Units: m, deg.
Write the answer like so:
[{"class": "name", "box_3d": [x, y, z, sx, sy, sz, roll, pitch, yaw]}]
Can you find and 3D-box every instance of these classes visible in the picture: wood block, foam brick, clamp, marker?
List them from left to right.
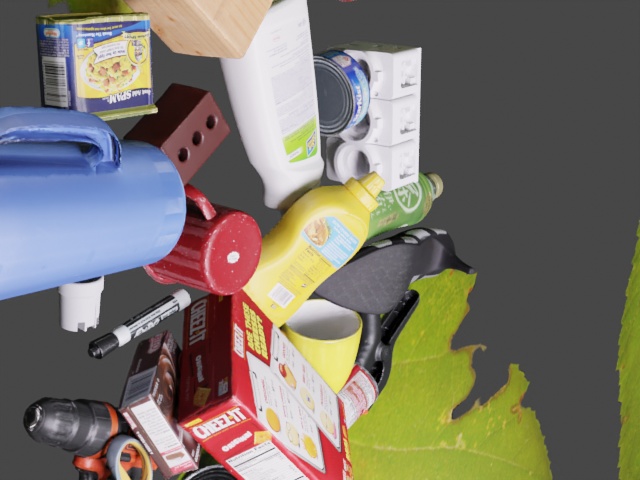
[{"class": "marker", "box_3d": [-0.171, 0.080, 1.007, 0.120, 0.020, 0.020, -33, 126, -43]}, {"class": "wood block", "box_3d": [-0.131, -0.250, 0.890, 0.206, 0.090, 0.090, 45, 65, -49]}, {"class": "foam brick", "box_3d": [-0.129, -0.096, 0.975, 0.078, 0.051, 0.053, -54, 139, -26]}, {"class": "clamp", "box_3d": [0.075, 0.130, 1.329, 0.120, 0.039, 0.171, 4, 102, -47]}]

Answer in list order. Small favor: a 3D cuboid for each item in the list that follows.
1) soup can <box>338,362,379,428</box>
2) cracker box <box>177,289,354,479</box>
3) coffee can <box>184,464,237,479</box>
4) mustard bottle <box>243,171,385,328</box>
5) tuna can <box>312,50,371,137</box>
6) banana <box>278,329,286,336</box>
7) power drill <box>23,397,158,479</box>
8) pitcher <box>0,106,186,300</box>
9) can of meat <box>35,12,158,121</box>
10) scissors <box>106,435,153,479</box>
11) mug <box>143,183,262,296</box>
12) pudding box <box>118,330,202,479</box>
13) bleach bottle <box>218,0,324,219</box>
[{"class": "soup can", "box_3d": [0.012, 0.194, 1.242, 0.102, 0.069, 0.068, -40, 131, -37]}, {"class": "cracker box", "box_3d": [-0.050, 0.169, 1.043, 0.213, 0.072, 0.164, 50, 19, -32]}, {"class": "coffee can", "box_3d": [-0.085, 0.313, 1.125, 0.102, 0.103, 0.140, -59, 140, -22]}, {"class": "mustard bottle", "box_3d": [-0.007, 0.001, 1.096, 0.191, 0.058, 0.096, -43, 136, 3]}, {"class": "tuna can", "box_3d": [0.010, -0.153, 1.109, 0.033, 0.086, 0.086, -31, 125, -45]}, {"class": "banana", "box_3d": [-0.053, 0.191, 1.173, 0.069, 0.037, 0.198, -23, 117, -22]}, {"class": "power drill", "box_3d": [-0.217, 0.238, 0.966, 0.184, 0.057, 0.187, 27, 80, -53]}, {"class": "pitcher", "box_3d": [-0.213, -0.028, 0.818, 0.242, 0.149, 0.145, -10, 101, -54]}, {"class": "can of meat", "box_3d": [-0.185, -0.144, 0.883, 0.101, 0.058, 0.084, -18, 114, -49]}, {"class": "scissors", "box_3d": [-0.171, 0.269, 0.981, 0.096, 0.016, 0.202, -41, 132, -42]}, {"class": "mug", "box_3d": [-0.112, -0.004, 1.003, 0.093, 0.082, 0.117, -42, 132, -36]}, {"class": "pudding box", "box_3d": [-0.142, 0.151, 0.991, 0.090, 0.039, 0.113, 61, 16, -23]}, {"class": "bleach bottle", "box_3d": [-0.045, -0.121, 1.069, 0.102, 0.068, 0.251, -36, 131, -38]}]
